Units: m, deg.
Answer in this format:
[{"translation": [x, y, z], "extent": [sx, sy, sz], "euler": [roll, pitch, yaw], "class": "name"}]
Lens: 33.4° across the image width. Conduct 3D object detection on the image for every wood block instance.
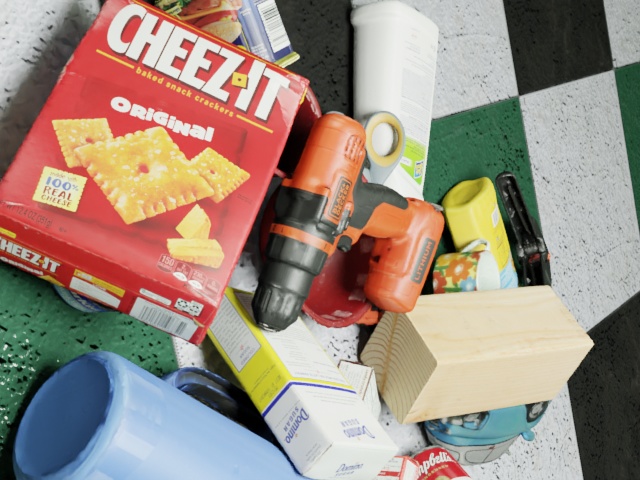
[{"translation": [0.158, 0.111, 1.071], "extent": [0.205, 0.091, 0.090], "euler": [-3, 44, -33], "class": "wood block"}]

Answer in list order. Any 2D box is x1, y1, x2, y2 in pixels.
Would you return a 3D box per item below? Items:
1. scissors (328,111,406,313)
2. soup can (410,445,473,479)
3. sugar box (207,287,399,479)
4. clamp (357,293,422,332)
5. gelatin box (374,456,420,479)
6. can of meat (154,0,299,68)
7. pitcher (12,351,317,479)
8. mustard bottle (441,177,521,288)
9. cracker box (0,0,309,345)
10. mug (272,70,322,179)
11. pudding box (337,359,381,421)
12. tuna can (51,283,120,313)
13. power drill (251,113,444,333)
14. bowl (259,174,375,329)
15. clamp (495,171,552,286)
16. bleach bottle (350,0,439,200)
[{"translation": [0.062, -0.039, 1.043], "extent": [0.096, 0.016, 0.202], "euler": [-25, 91, -6], "class": "scissors"}, {"translation": [0.132, 0.265, 1.077], "extent": [0.068, 0.102, 0.068], "euler": [-15, 124, -23], "class": "soup can"}, {"translation": [-0.020, 0.117, 0.869], "extent": [0.093, 0.048, 0.176], "euler": [19, 28, -50], "class": "sugar box"}, {"translation": [0.088, 0.047, 1.117], "extent": [0.171, 0.039, 0.120], "euler": [-8, 87, -59], "class": "clamp"}, {"translation": [0.050, 0.248, 1.011], "extent": [0.030, 0.073, 0.089], "euler": [42, 53, -43], "class": "gelatin box"}, {"translation": [-0.078, -0.171, 0.869], "extent": [0.057, 0.102, 0.084], "euler": [-39, 114, -48], "class": "can of meat"}, {"translation": [-0.100, 0.173, 0.787], "extent": [0.145, 0.149, 0.242], "euler": [-52, 128, -7], "class": "pitcher"}, {"translation": [0.196, 0.030, 1.241], "extent": [0.191, 0.058, 0.096], "euler": [70, 25, -18], "class": "mustard bottle"}, {"translation": [-0.117, -0.056, 0.754], "extent": [0.164, 0.072, 0.213], "euler": [25, 57, -8], "class": "cracker box"}, {"translation": [-0.060, -0.082, 0.898], "extent": [0.093, 0.082, 0.117], "euler": [44, 53, -41], "class": "mug"}, {"translation": [0.023, 0.180, 0.987], "extent": [0.090, 0.039, 0.113], "euler": [75, 28, -55], "class": "pudding box"}, {"translation": [-0.162, 0.011, 0.791], "extent": [0.086, 0.034, 0.086], "euler": [9, 79, -52], "class": "tuna can"}, {"translation": [0.027, 0.006, 0.911], "extent": [0.187, 0.057, 0.184], "euler": [28, 82, -53], "class": "power drill"}, {"translation": [-0.006, 0.001, 0.980], "extent": [0.161, 0.055, 0.162], "euler": [8, 79, -52], "class": "bowl"}, {"translation": [0.253, 0.002, 1.295], "extent": [0.209, 0.036, 0.164], "euler": [4, 72, -73], "class": "clamp"}, {"translation": [0.071, -0.109, 1.093], "extent": [0.102, 0.068, 0.251], "euler": [15, 76, -50], "class": "bleach bottle"}]
